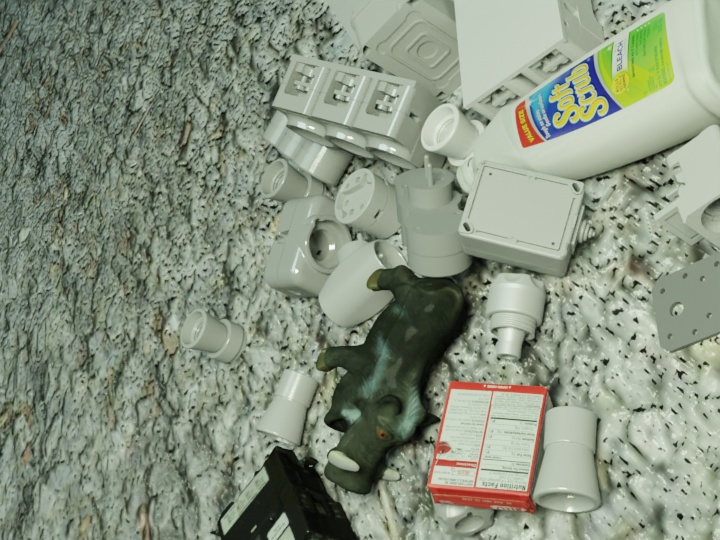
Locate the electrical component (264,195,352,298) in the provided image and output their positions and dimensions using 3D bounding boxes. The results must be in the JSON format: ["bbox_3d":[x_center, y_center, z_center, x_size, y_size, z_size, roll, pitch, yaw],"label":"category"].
[{"bbox_3d":[-0.047,-0.023,1.052,0.059,0.054,0.095,-5,65,52],"label":"electrical component"}]

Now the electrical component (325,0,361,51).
[{"bbox_3d":[0.026,-0.279,1.110,0.089,0.062,0.150,-51,37,19],"label":"electrical component"}]

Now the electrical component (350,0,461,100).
[{"bbox_3d":[0.056,-0.219,0.989,0.078,0.113,0.057,-41,44,30],"label":"electrical component"}]

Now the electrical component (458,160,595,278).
[{"bbox_3d":[0.129,-0.035,0.809,0.096,0.061,0.061,15,76,14],"label":"electrical component"}]

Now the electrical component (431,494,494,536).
[{"bbox_3d":[0.073,0.160,0.789,0.043,0.043,0.062,-44,39,27],"label":"electrical component"}]

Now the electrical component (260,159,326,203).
[{"bbox_3d":[-0.069,-0.085,1.119,0.045,0.055,0.045,-31,47,39],"label":"electrical component"}]

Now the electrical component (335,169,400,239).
[{"bbox_3d":[0.012,-0.060,1.004,0.055,0.047,0.055,-31,47,39],"label":"electrical component"}]

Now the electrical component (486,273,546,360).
[{"bbox_3d":[0.116,0.036,0.810,0.043,0.043,0.062,-12,60,49],"label":"electrical component"}]

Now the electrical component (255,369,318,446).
[{"bbox_3d":[-0.065,0.125,0.995,0.044,0.044,0.065,1,66,53],"label":"electrical component"}]

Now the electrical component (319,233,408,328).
[{"bbox_3d":[0.000,0.000,0.985,0.077,0.043,0.079,-43,40,28],"label":"electrical component"}]

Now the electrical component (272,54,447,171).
[{"bbox_3d":[0.004,-0.141,0.993,0.150,0.089,0.061,20,86,37],"label":"electrical component"}]

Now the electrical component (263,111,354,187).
[{"bbox_3d":[-0.048,-0.146,1.132,0.073,0.052,0.138,-59,35,8],"label":"electrical component"}]

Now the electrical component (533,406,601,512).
[{"bbox_3d":[0.141,0.125,0.725,0.044,0.044,0.065,-23,47,44],"label":"electrical component"}]

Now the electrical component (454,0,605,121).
[{"bbox_3d":[0.142,-0.223,0.925,0.105,0.060,0.186,-32,46,38],"label":"electrical component"}]

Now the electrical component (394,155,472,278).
[{"bbox_3d":[0.058,-0.057,0.886,0.138,0.052,0.073,-98,2,-63],"label":"electrical component"}]

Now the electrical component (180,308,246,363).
[{"bbox_3d":[-0.154,0.070,1.133,0.045,0.055,0.045,-29,48,38],"label":"electrical component"}]

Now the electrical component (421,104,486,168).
[{"bbox_3d":[0.087,-0.112,0.931,0.045,0.055,0.045,-31,47,39],"label":"electrical component"}]

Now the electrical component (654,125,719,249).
[{"bbox_3d":[0.237,-0.057,0.713,0.081,0.042,0.063,-38,41,32],"label":"electrical component"}]
